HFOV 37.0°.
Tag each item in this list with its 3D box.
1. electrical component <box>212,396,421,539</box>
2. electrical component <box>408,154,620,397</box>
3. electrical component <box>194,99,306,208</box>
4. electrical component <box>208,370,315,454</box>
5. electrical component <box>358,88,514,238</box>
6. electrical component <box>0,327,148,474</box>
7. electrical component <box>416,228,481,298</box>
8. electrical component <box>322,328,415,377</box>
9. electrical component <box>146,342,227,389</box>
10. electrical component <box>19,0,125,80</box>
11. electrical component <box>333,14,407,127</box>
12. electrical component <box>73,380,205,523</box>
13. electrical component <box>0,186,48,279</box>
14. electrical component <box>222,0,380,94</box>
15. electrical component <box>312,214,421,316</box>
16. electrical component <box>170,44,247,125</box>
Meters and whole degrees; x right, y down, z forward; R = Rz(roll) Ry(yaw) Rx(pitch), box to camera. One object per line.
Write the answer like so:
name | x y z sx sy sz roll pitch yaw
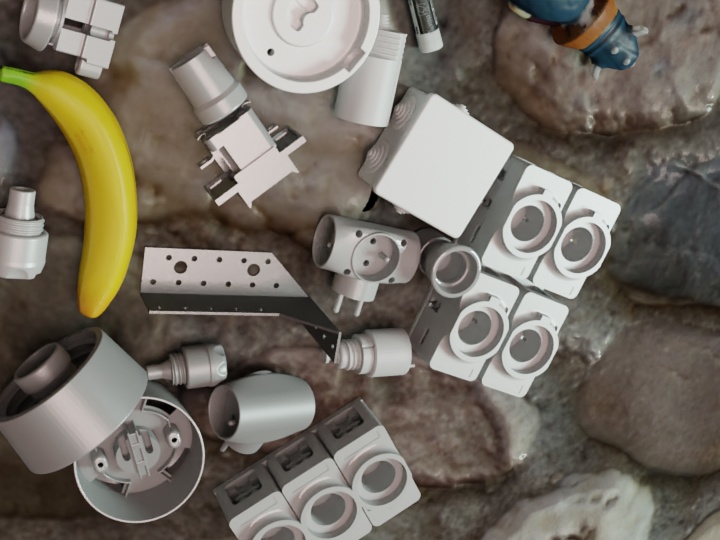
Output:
electrical component | -0.034 0.193 0.919 0.150 0.062 0.089 -32 118 -8
electrical component | 0.131 0.006 0.915 0.105 0.060 0.186 20 101 -27
electrical component | -0.086 -0.088 0.801 0.081 0.042 0.063 -37 117 -6
electrical component | -0.088 0.123 0.876 0.077 0.044 0.079 0 138 -43
electrical component | 0.058 -0.087 0.856 0.100 0.048 0.099 27 98 -28
electrical component | -0.216 0.087 0.781 0.108 0.108 0.060 -37 113 -5
electrical component | 0.065 -0.009 0.879 0.044 0.065 0.044 -8 113 -19
electrical component | 0.007 0.070 0.900 0.078 0.040 0.040 -2 110 -21
electrical component | -0.138 0.077 0.848 0.061 0.035 0.035 -6 112 -18
electrical component | -0.196 -0.167 0.724 0.055 0.048 0.066 10 106 -33
electrical component | 0.009 -0.153 0.813 0.043 0.043 0.081 5 108 -24
electrical component | -0.175 0.137 0.837 0.099 0.064 0.099 -10 118 -19
electrical component | -0.242 -0.027 0.760 0.043 0.043 0.062 6 106 -24
electrical component | -0.047 -0.185 0.768 0.108 0.060 0.108 -8 112 -19
electrical component | 0.000 0.000 0.868 0.077 0.044 0.079 11 106 -26
electrical component | -0.110 -0.134 0.775 0.040 0.040 0.046 -36 114 -6
